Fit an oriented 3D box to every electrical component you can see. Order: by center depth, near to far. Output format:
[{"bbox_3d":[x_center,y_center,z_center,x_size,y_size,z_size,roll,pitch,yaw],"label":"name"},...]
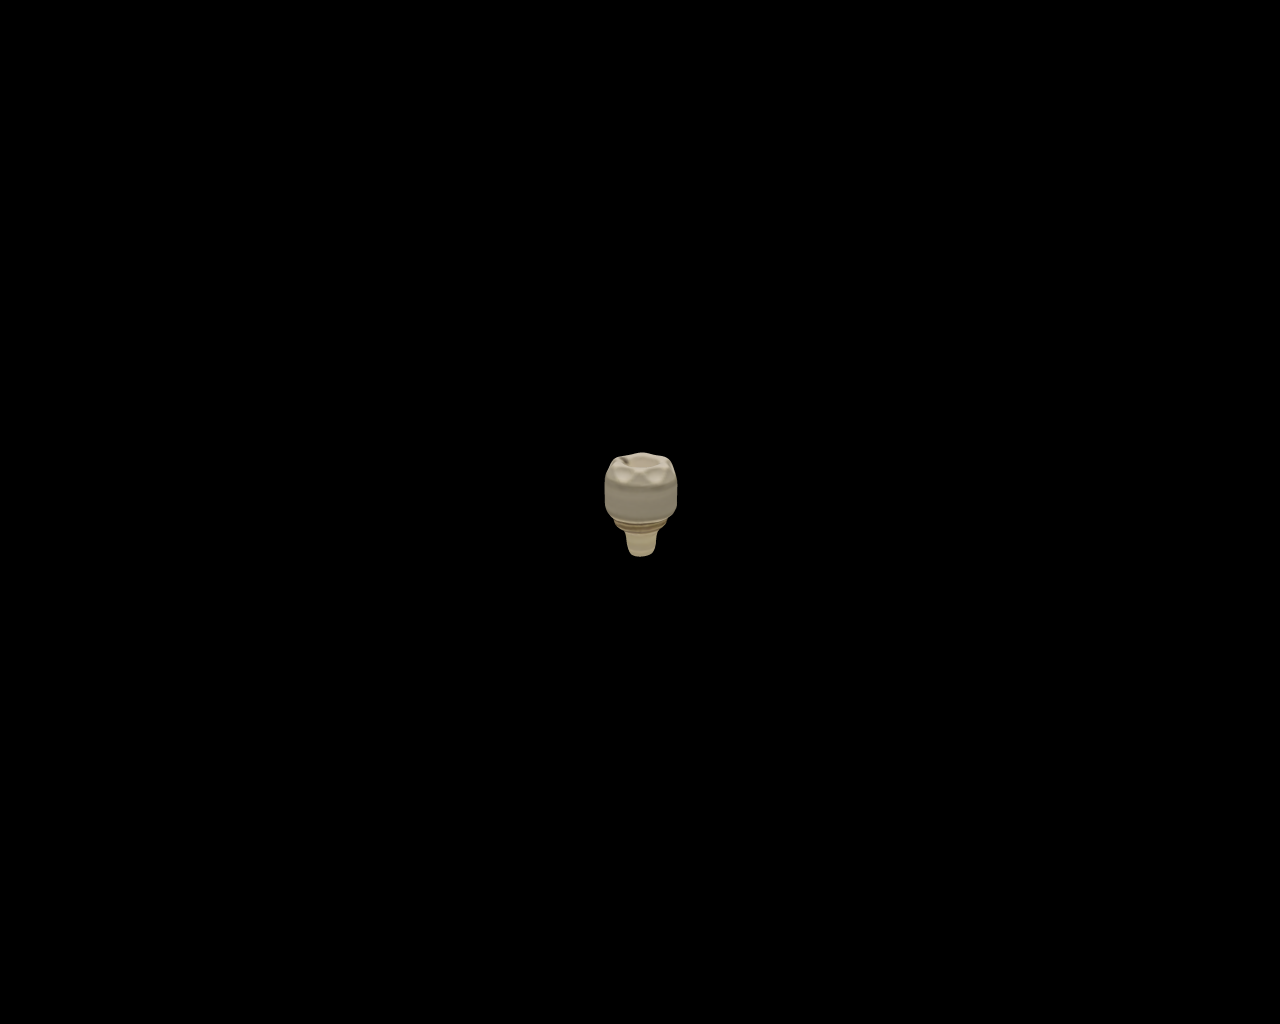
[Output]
[{"bbox_3d":[0.001,-0.003,0.650,0.043,0.062,0.043,0,20,0],"label":"electrical component"}]
